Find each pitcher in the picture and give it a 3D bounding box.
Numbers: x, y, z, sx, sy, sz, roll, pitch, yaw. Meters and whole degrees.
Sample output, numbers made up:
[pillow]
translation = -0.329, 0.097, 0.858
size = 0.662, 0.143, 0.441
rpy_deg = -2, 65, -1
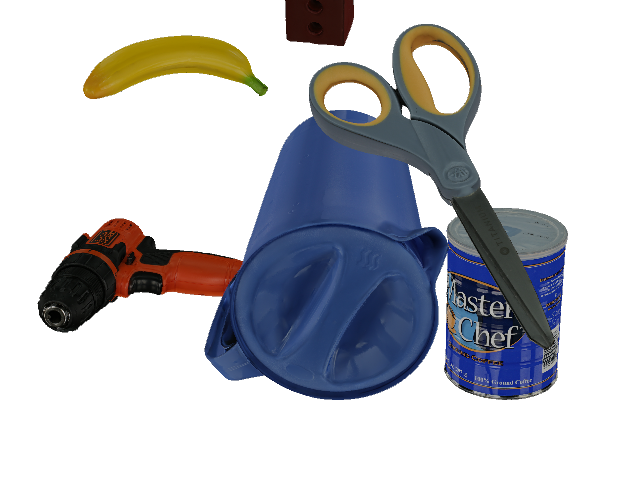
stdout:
[pitcher]
translation = 0.004, 0.000, 0.779
size = 0.149, 0.145, 0.242
rpy_deg = 8, 27, -1

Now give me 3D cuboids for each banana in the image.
[banana]
translation = -0.148, -0.175, 1.069
size = 0.197, 0.070, 0.037
rpy_deg = -7, -39, -29

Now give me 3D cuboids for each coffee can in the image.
[coffee can]
translation = 0.162, 0.054, 0.943
size = 0.103, 0.140, 0.103
rpy_deg = -2, 23, 1

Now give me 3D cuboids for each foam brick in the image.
[foam brick]
translation = 0.000, -0.212, 0.907
size = 0.053, 0.078, 0.051
rpy_deg = 7, 46, 9

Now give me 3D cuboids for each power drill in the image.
[power drill]
translation = -0.126, 0.038, 0.896
size = 0.187, 0.057, 0.184
rpy_deg = 11, 23, 3

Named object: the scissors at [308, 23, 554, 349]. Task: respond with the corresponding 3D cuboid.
[scissors]
translation = 0.044, -0.030, 0.500
size = 0.096, 0.201, 0.016
rpy_deg = -6, -39, 4
